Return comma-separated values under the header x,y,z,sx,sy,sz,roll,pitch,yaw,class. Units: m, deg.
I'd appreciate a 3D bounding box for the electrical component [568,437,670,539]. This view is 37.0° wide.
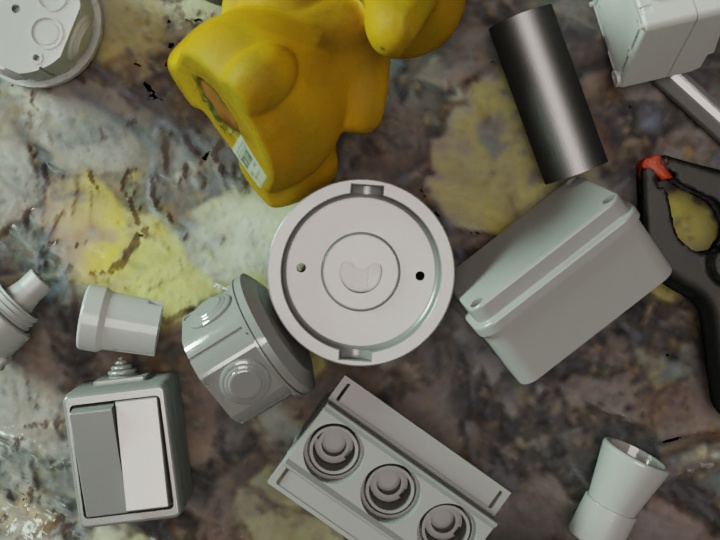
x,y,z,sx,sy,sz,roll,pitch,yaw,class
0.158,0.143,0.668,0.044,0.044,0.065,24,97,-3,electrical component

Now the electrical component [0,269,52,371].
x,y,z,sx,sy,sz,roll,pitch,yaw,class
-0.215,0.027,0.650,0.062,0.048,0.048,-44,93,-6,electrical component

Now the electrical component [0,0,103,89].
x,y,z,sx,sy,sz,roll,pitch,yaw,class
-0.196,-0.150,0.636,0.080,0.051,0.080,0,93,-1,electrical component

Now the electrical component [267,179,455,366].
x,y,z,sx,sy,sz,roll,pitch,yaw,class
0.000,0.000,0.645,0.108,0.060,0.108,0,93,-1,electrical component

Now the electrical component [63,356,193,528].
x,y,z,sx,sy,sz,roll,pitch,yaw,class
-0.140,0.101,0.647,0.062,0.061,0.096,-7,94,-1,electrical component

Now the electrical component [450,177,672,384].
x,y,z,sx,sy,sz,roll,pitch,yaw,class
0.114,0.003,0.635,0.113,0.078,0.057,-38,108,1,electrical component

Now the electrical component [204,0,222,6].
x,y,z,sx,sy,sz,roll,pitch,yaw,class
-0.074,-0.214,0.631,0.108,0.060,0.108,0,93,-1,electrical component

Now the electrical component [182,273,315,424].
x,y,z,sx,sy,sz,roll,pitch,yaw,class
-0.066,0.047,0.638,0.051,0.080,0.080,-32,94,6,electrical component

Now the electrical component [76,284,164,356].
x,y,z,sx,sy,sz,roll,pitch,yaw,class
-0.145,0.032,0.655,0.046,0.040,0.040,10,93,-7,electrical component

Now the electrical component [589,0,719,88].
x,y,z,sx,sy,sz,roll,pitch,yaw,class
0.176,-0.156,0.617,0.061,0.096,0.061,-13,75,0,electrical component

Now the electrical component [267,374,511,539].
x,y,z,sx,sy,sz,roll,pitch,yaw,class
0.017,0.128,0.652,0.121,0.063,0.078,36,92,-3,electrical component
